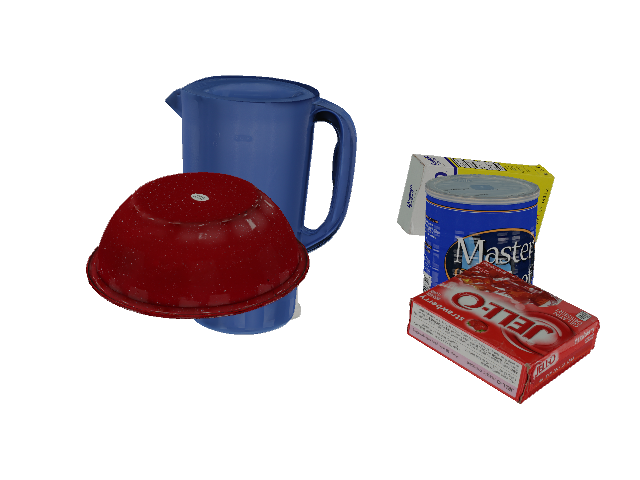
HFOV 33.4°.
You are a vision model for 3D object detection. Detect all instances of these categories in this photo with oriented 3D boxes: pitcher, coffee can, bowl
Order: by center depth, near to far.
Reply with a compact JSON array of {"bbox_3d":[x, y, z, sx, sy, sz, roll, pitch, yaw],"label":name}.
[{"bbox_3d":[-0.088,-0.007,0.765,0.162,0.055,0.162,1,26,-1],"label":"bowl"},{"bbox_3d":[0.145,0.017,0.981,0.103,0.140,0.103,0,15,0],"label":"coffee can"},{"bbox_3d":[-0.063,-0.035,1.043,0.144,0.243,0.149,-9,22,-32],"label":"pitcher"}]

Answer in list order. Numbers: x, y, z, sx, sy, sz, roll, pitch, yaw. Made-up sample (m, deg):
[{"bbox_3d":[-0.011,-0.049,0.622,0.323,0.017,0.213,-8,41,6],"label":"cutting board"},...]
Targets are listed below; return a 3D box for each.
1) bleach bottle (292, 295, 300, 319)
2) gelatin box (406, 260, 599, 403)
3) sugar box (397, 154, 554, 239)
[{"bbox_3d":[-0.068,-0.020,1.320,0.102,0.251,0.068,-11,25,-35],"label":"bleach bottle"},{"bbox_3d":[0.108,0.051,0.638,0.073,0.030,0.089,-24,40,-39],"label":"gelatin box"},{"bbox_3d":[0.189,-0.050,1.298,0.176,0.093,0.048,2,24,-20],"label":"sugar box"}]
